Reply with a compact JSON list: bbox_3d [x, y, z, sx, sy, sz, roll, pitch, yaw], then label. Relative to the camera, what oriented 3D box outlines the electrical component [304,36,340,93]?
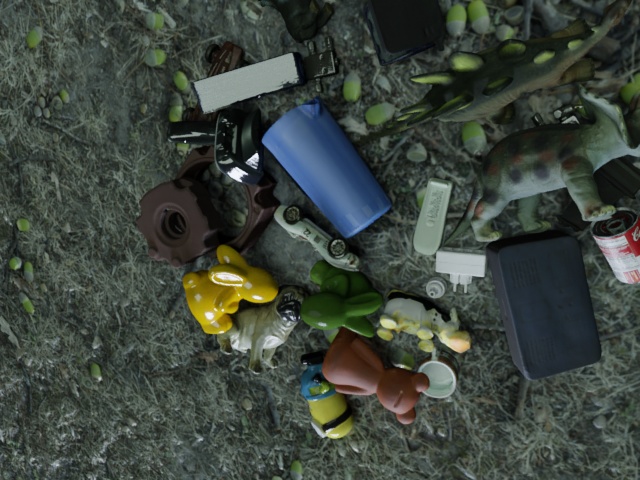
[{"bbox_3d":[0.005,-0.319,0.984,0.063,0.021,0.094,-5,100,23],"label":"electrical component"}]

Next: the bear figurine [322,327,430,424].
[{"bbox_3d":[0.108,0.246,1.017,0.196,0.132,0.120,18,109,13],"label":"bear figurine"}]

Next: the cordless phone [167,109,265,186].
[{"bbox_3d":[-0.196,-0.176,0.997,0.184,0.088,0.146,0,59,-2],"label":"cordless phone"}]

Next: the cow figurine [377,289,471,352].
[{"bbox_3d":[0.195,0.147,0.982,0.168,0.098,0.068,13,140,14],"label":"cow figurine"}]

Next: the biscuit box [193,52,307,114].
[{"bbox_3d":[-0.127,-0.291,0.996,0.203,0.059,0.062,-12,108,11],"label":"biscuit box"}]

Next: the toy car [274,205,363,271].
[{"bbox_3d":[-0.002,-0.003,1.012,0.202,0.073,0.056,37,92,25],"label":"toy car"}]

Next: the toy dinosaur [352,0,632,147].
[{"bbox_3d":[0.231,-0.229,0.814,0.471,0.198,0.105,-24,80,57],"label":"toy dinosaur"}]

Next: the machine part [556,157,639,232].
[{"bbox_3d":[0.442,-0.069,0.849,0.084,0.039,0.139,43,113,3],"label":"machine part"}]

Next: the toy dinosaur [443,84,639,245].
[{"bbox_3d":[0.328,-0.107,0.817,0.405,0.131,0.192,-13,82,46],"label":"toy dinosaur"}]

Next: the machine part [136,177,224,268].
[{"bbox_3d":[-0.279,-0.034,1.058,0.180,0.056,0.179,5,103,21],"label":"machine part"}]

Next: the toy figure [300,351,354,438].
[{"bbox_3d":[0.011,0.318,1.098,0.089,0.082,0.180,-11,96,26],"label":"toy figure"}]

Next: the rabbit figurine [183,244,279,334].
[{"bbox_3d":[-0.171,0.087,1.062,0.173,0.122,0.162,-7,126,13],"label":"rabbit figurine"}]

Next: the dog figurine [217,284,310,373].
[{"bbox_3d":[-0.118,0.154,1.116,0.172,0.121,0.190,29,98,11],"label":"dog figurine"}]

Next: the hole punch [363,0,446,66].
[{"bbox_3d":[0.137,-0.361,0.894,0.116,0.092,0.142,-18,92,-5],"label":"hole punch"}]

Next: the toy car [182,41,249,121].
[{"bbox_3d":[-0.210,-0.291,1.066,0.089,0.053,0.202,34,114,15],"label":"toy car"}]

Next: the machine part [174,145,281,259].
[{"bbox_3d":[-0.200,-0.079,1.092,0.201,0.087,0.201,41,115,9],"label":"machine part"}]

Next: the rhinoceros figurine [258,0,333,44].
[{"bbox_3d":[-0.059,-0.446,0.959,0.112,0.073,0.190,-31,91,36],"label":"rhinoceros figurine"}]

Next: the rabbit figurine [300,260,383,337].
[{"bbox_3d":[0.032,0.126,0.993,0.159,0.170,0.121,18,109,19],"label":"rabbit figurine"}]

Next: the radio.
[{"bbox_3d":[0.368,0.102,0.883,0.131,0.073,0.229,-15,99,6],"label":"radio"}]

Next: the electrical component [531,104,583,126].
[{"bbox_3d":[0.390,-0.166,0.844,0.078,0.045,0.102,-25,92,24],"label":"electrical component"}]
